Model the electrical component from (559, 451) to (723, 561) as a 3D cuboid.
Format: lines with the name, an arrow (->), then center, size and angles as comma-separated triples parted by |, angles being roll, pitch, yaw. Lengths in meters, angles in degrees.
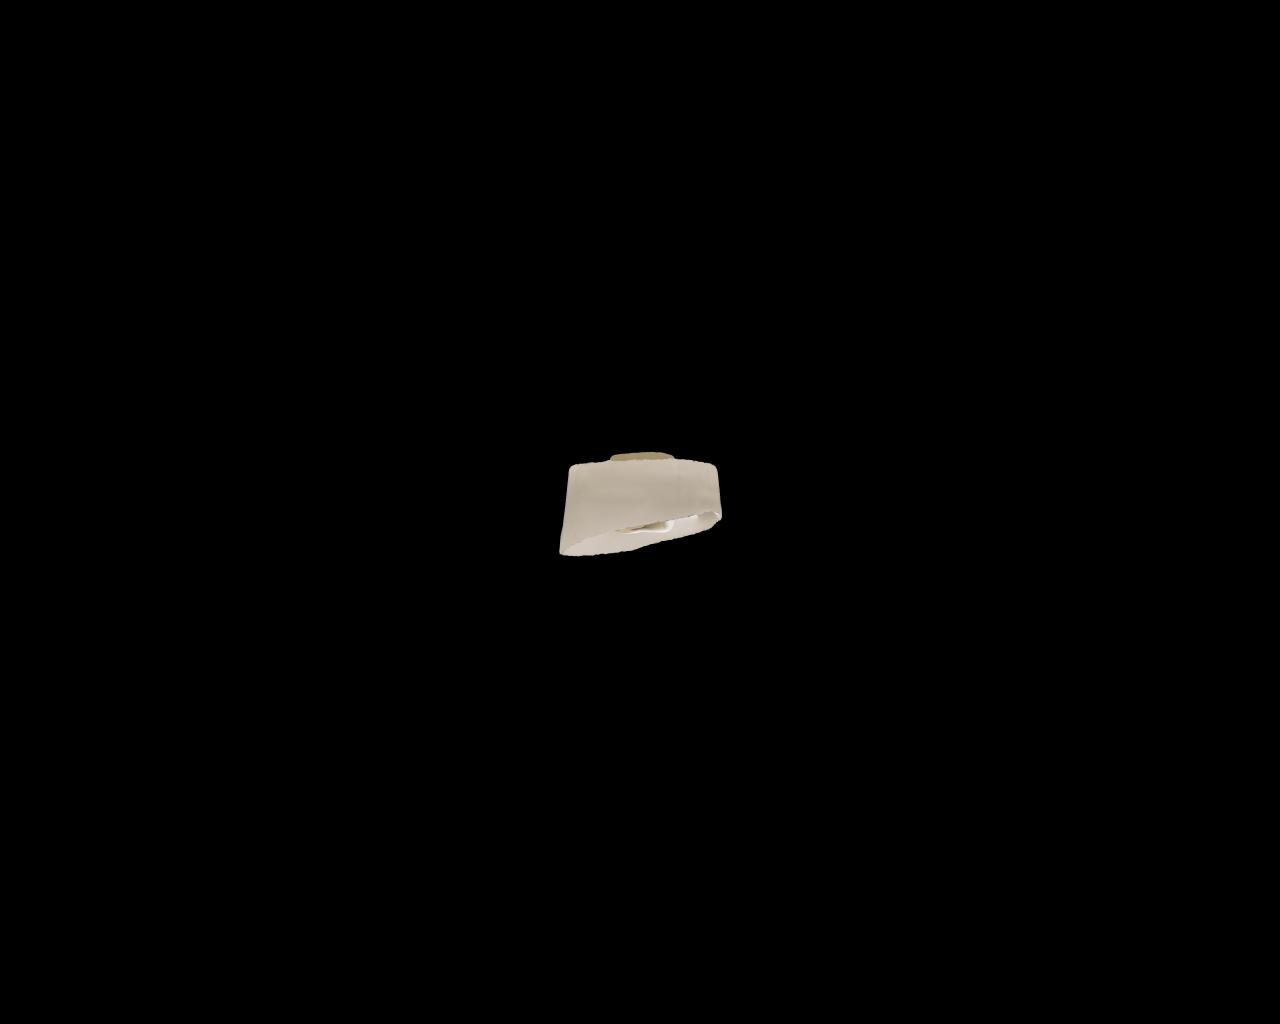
electrical component -> 0.001, -0.003, 0.650 | 0.099, 0.064, 0.099 | 0, -4, 0
